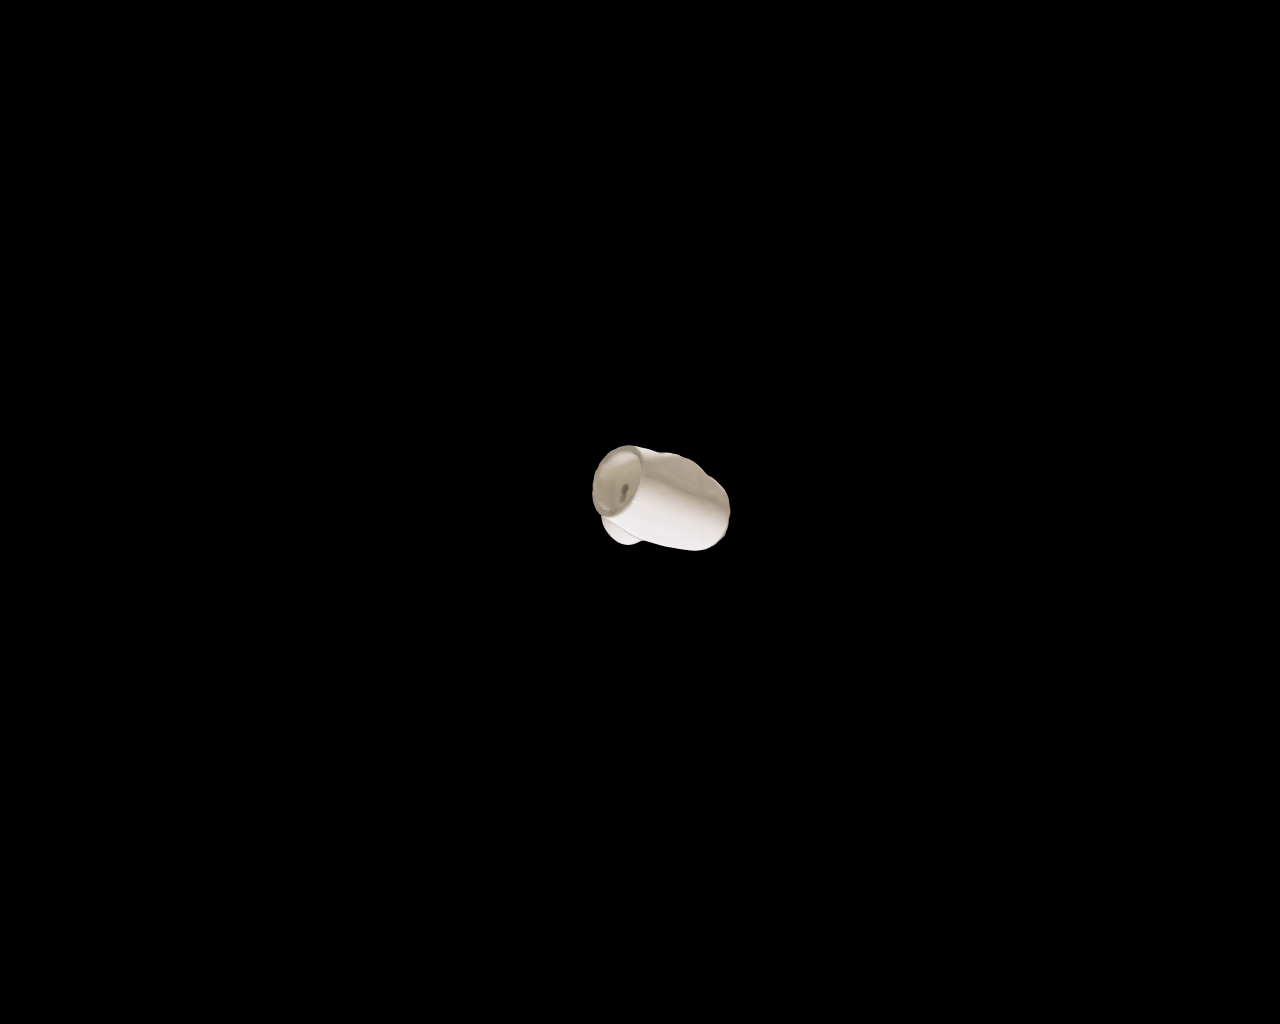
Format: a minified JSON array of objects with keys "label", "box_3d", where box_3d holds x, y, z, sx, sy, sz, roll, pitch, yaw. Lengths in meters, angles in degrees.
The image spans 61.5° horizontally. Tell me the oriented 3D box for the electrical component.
[{"label":"electrical component","box_3d":[0.001,-0.003,0.650,0.079,0.044,0.077,-21,-31,40]}]
